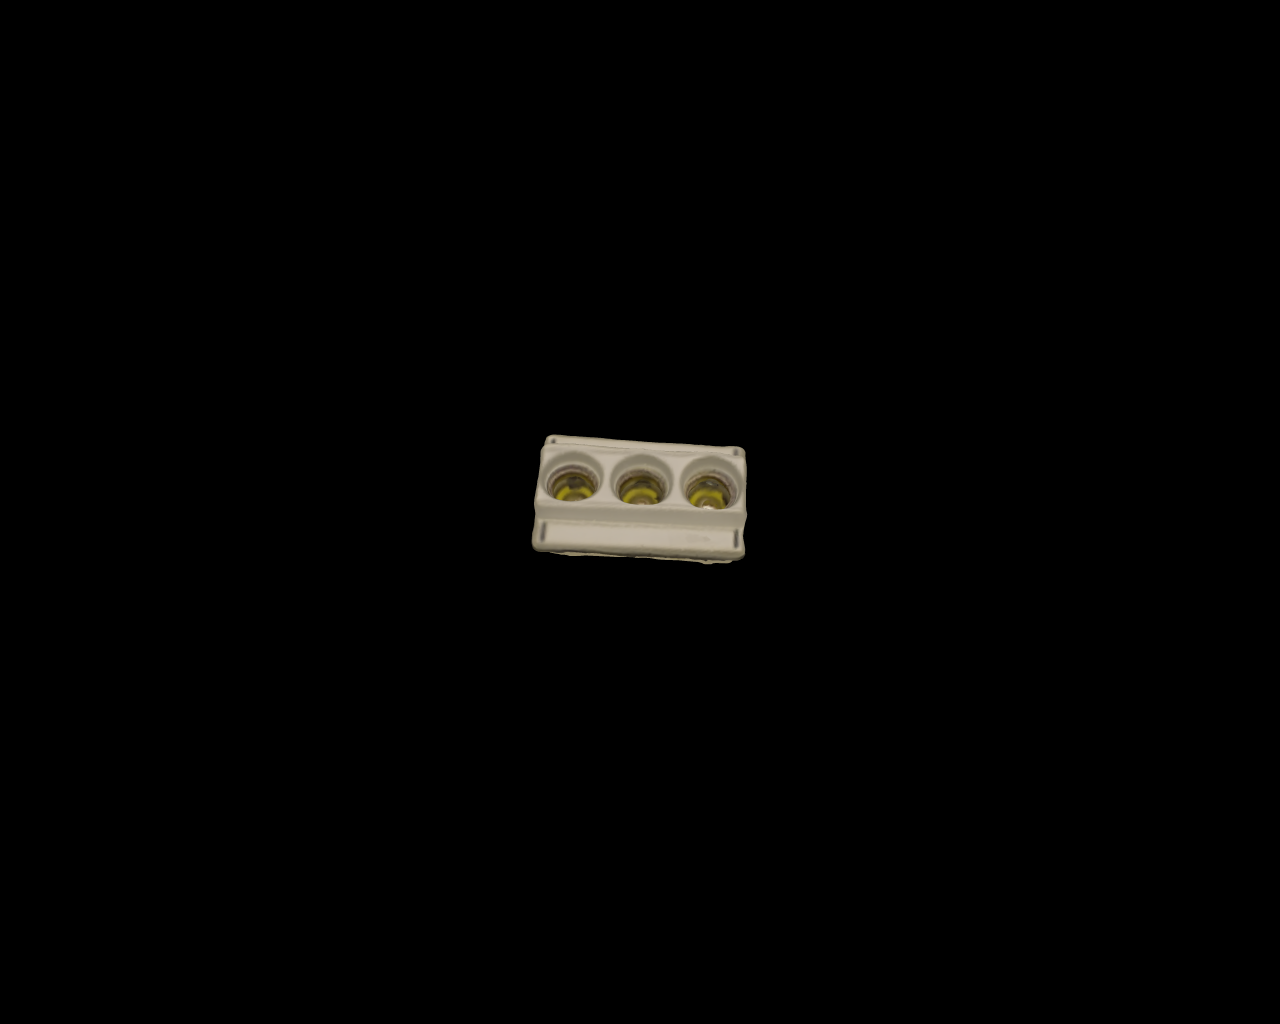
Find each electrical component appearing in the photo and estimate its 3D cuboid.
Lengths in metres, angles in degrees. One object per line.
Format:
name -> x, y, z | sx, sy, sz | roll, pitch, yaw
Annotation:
electrical component -> 0.001, -0.003, 0.650 | 0.121, 0.079, 0.063 | 3, -34, 2
